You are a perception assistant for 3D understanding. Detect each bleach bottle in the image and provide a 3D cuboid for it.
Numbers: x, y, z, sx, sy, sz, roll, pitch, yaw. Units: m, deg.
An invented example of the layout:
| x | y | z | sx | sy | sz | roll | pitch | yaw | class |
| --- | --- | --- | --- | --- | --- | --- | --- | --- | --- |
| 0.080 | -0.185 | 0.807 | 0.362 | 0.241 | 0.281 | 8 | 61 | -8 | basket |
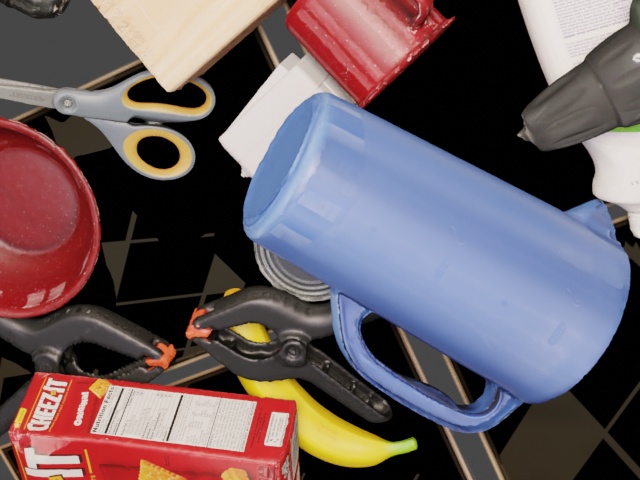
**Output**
| x | y | z | sx | sy | sz | roll | pitch | yaw | class |
| --- | --- | --- | --- | --- | --- | --- | --- | --- | --- |
| 0.192 | -0.118 | 0.722 | 0.103 | 0.068 | 0.251 | -14 | 108 | 13 | bleach bottle |

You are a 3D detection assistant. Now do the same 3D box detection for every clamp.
| x | y | z | sx | sy | sz | roll | pitch | yaw | class |
| --- | --- | --- | --- | --- | --- | --- | --- | --- | --- |
| -0.223 | 0.108 | 0.883 | 0.210 | 0.036 | 0.164 | 4 | 110 | 8 | clamp |
| -0.011 | 0.068 | 0.800 | 0.171 | 0.039 | 0.120 | 16 | 111 | -6 | clamp |

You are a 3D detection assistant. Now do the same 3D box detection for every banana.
| x | y | z | sx | sy | sz | roll | pitch | yaw | class |
| --- | --- | --- | --- | --- | --- | --- | --- | --- | --- |
| -0.016 | 0.123 | 0.856 | 0.197 | 0.037 | 0.069 | 40 | 94 | -6 | banana |

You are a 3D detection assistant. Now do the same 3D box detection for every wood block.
| x | y | z | sx | sy | sz | roll | pitch | yaw | class |
| --- | --- | --- | --- | --- | --- | --- | --- | --- | --- |
| -0.044 | -0.203 | 0.716 | 0.206 | 0.090 | 0.090 | -37 | 99 | 19 | wood block |

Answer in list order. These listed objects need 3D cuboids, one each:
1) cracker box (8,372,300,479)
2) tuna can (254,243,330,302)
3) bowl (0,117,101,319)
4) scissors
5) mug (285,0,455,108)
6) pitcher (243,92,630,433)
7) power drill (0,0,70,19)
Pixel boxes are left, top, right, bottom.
| x | y | z | sx | sy | sz | roll | pitch | yaw | class |
| --- | --- | --- | --- | --- | --- | --- | --- | --- | --- |
| -0.124 | 0.195 | 0.853 | 0.214 | 0.072 | 0.164 | 5 | 130 | 7 | cracker box |
| -0.005 | 0.001 | 0.810 | 0.086 | 0.033 | 0.086 | 3 | 109 | 8 | tuna can |
| -0.239 | -0.022 | 0.830 | 0.162 | 0.055 | 0.162 | 3 | 109 | 9 | bowl |
| -0.177 | -0.086 | 0.797 | 0.201 | 0.016 | 0.096 | -5 | 116 | -3 | scissors |
| 0.035 | -0.150 | 0.714 | 0.081 | 0.117 | 0.093 | 46 | 66 | -2 | mug |
| 0.070 | 0.013 | 0.715 | 0.242 | 0.149 | 0.145 | 28 | 138 | -17 | pitcher |
| -0.295 | -0.160 | 0.793 | 0.184 | 0.057 | 0.188 | 30 | 109 | -1 | power drill |
